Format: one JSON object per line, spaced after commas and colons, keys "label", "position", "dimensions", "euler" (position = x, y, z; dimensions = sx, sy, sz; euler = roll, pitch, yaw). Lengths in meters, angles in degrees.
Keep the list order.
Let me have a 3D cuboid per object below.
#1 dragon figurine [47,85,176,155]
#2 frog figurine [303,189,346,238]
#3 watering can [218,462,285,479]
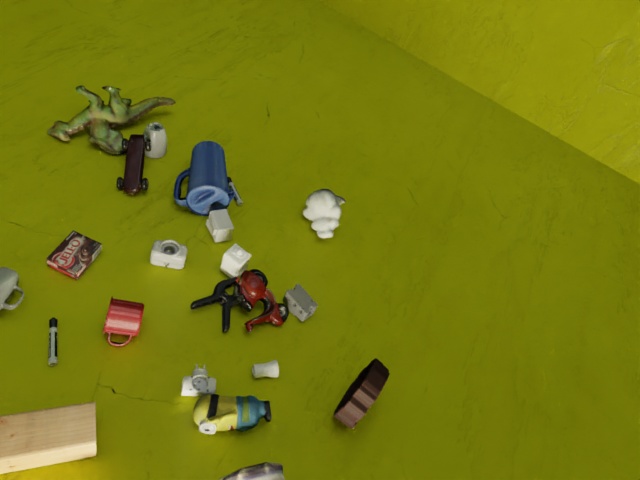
{"label": "dragon figurine", "position": [-0.678, -0.386, 1.712], "dimensions": [0.411, 0.120, 0.246], "euler": [-4, 70, -23]}
{"label": "frog figurine", "position": [0.005, -0.086, 1.707], "dimensions": [0.137, 0.120, 0.163], "euler": [3, 52, 23]}
{"label": "watering can", "position": [-0.088, 0.586, 1.092], "dimensions": [0.348, 0.101, 0.229], "euler": [-5, 53, -24]}
